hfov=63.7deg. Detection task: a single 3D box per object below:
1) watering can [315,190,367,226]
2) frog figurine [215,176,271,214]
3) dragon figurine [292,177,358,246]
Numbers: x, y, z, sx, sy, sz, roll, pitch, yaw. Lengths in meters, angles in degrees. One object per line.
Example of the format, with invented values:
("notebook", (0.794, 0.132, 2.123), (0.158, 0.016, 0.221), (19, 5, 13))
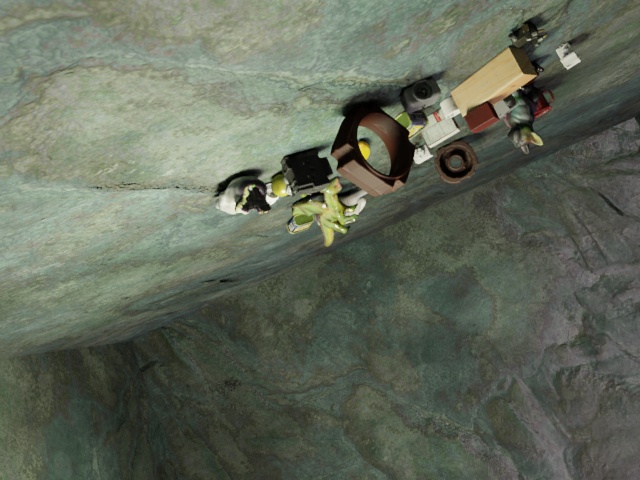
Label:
("watering can", (0.115, -0.150, 2.172), (0.226, 0.105, 0.341), (-11, 151, -42))
("frog figurine", (-0.231, -0.130, 1.476), (0.139, 0.120, 0.160), (-27, -150, -34))
("dragon figurine", (0.006, -0.101, 2.011), (0.242, 0.125, 0.402), (20, 141, -14))
